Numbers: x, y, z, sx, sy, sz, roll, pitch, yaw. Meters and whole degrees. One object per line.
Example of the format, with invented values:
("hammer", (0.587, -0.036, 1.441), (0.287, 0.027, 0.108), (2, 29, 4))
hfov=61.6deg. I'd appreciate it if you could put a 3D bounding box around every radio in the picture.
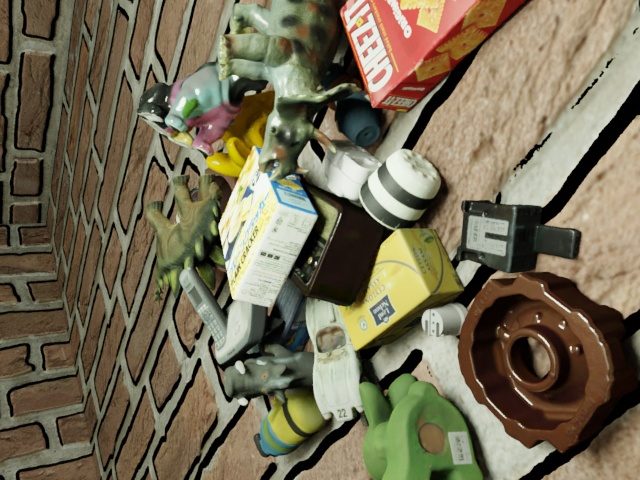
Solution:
("radio", (-0.002, -0.002, 0.775), (0.131, 0.073, 0.230), (-69, 22, 8))

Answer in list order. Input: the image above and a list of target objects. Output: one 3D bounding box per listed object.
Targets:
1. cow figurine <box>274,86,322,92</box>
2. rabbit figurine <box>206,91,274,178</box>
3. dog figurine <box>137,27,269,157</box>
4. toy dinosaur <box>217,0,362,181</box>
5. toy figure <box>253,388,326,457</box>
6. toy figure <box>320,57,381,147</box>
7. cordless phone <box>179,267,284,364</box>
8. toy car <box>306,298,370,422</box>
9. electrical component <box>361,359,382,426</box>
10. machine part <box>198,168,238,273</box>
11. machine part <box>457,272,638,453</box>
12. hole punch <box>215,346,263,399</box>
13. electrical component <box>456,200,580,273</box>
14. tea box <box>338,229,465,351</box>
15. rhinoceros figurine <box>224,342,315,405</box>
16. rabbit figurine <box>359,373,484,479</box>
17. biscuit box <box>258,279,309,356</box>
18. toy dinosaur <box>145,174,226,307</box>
("cow figurine", (-0.020, -0.295, 0.858), (0.098, 0.068, 0.167), (33, 118, 44))
("rabbit figurine", (-0.115, -0.163, 0.950), (0.122, 0.162, 0.173), (-28, 87, 39))
("dog figurine", (-0.173, -0.252, 0.870), (0.192, 0.108, 0.219), (26, 78, 39))
("toy dinosaur", (-0.034, -0.289, 0.744), (0.131, 0.192, 0.405), (125, 153, -66))
("toy figure", (-0.048, 0.317, 0.928), (0.089, 0.082, 0.180), (45, 122, 20))
("toy figure", (0.039, -0.202, 0.785), (0.057, 0.064, 0.154), (77, 172, -57))
("cordless phone", (-0.163, 0.107, 0.909), (0.184, 0.089, 0.146), (54, 137, 6))
("toy car", (0.024, 0.163, 0.793), (0.074, 0.056, 0.202), (-20, 60, 23))
("electrical component", (0.069, 0.229, 0.805), (0.063, 0.021, 0.094), (-33, 65, 50))
("machine part", (-0.166, -0.042, 1.063), (0.202, 0.087, 0.200), (12, 103, 52))
("machine part", (0.224, 0.120, 0.551), (0.179, 0.056, 0.179), (7, 99, 55))
("hole punch", (-0.123, 0.234, 1.037), (0.116, 0.092, 0.142), (50, 136, 0))
("electrical component", (0.207, -0.002, 0.574), (0.119, 0.048, 0.074), (21, 110, 54))
("tea box", (0.097, 0.068, 0.715), (0.169, 0.068, 0.098), (-50, 53, 43))
("rhinoceros figurine", (-0.055, 0.212, 0.843), (0.112, 0.190, 0.073), (-144, 54, -69))
("rabbit figurine", (0.097, 0.256, 0.688), (0.170, 0.121, 0.159), (127, 134, -53))
("biscuit box", (-0.047, 0.135, 0.929), (0.063, 0.059, 0.202), (52, 131, 38))
("toy dinosaur", (-0.271, 0.011, 1.056), (0.471, 0.105, 0.198), (-36, 67, 55))
